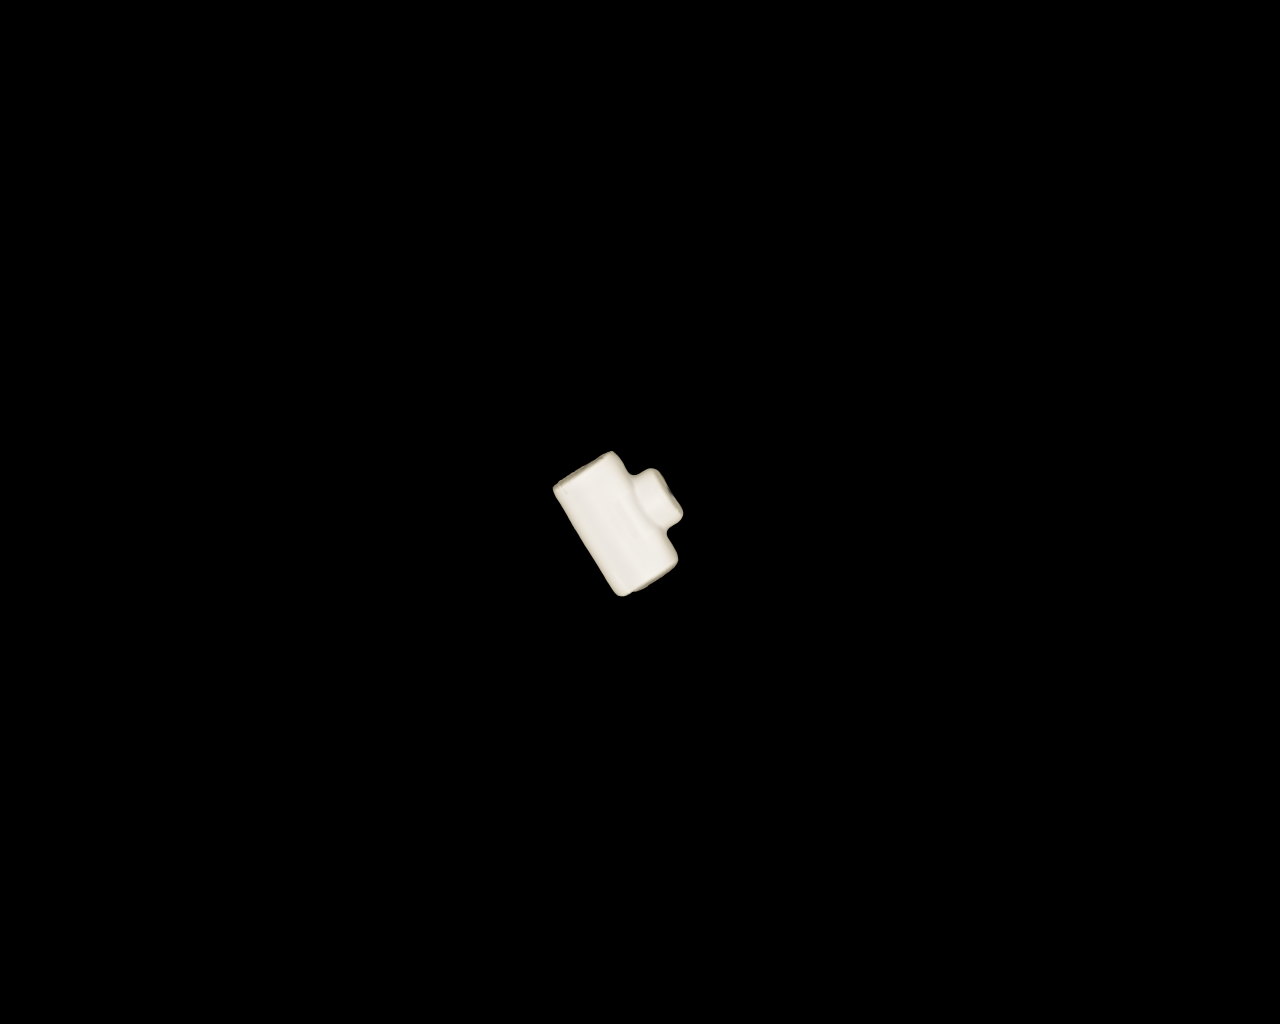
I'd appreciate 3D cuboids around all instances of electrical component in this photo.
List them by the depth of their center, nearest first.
[{"bbox_3d":[0.001,-0.003,0.650,0.079,0.077,0.043,-32,4,2],"label":"electrical component"}]
